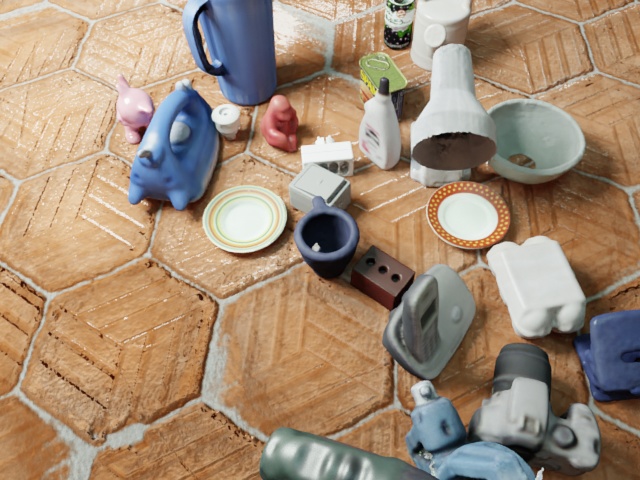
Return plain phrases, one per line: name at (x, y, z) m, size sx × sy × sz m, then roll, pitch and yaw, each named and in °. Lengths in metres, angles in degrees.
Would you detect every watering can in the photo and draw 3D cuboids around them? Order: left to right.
watering can at (0.226, -0.409, 1.042) m, size 0.101 × 0.194 × 0.173 m, roll -5°, pitch 56°, yaw -1°

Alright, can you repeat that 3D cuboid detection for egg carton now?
egg carton at (0.302, 0.065, 0.802) m, size 0.107 × 0.069 × 0.150 m, roll -10°, pitch 57°, yaw -5°

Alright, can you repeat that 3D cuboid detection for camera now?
camera at (0.262, 0.198, 0.696) m, size 0.143 × 0.101 × 0.137 m, roll 12°, pitch 58°, yaw 10°

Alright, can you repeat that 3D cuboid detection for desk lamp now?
desk lamp at (0.192, -0.172, 0.876) m, size 0.118 × 0.214 × 0.203 m, roll 2°, pitch 57°, yaw 3°

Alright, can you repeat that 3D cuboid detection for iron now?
iron at (-0.235, -0.178, 0.935) m, size 0.118 × 0.141 × 0.258 m, roll 7°, pitch 57°, yaw 7°

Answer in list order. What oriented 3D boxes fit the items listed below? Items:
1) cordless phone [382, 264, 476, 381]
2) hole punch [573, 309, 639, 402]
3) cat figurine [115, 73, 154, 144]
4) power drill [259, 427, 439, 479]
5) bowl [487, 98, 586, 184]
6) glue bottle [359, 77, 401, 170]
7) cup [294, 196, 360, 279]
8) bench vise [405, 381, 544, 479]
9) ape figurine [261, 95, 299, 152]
cordless phone at (0.146, 0.081, 0.726) m, size 0.094 × 0.185 × 0.148 m, roll 28°, pitch 62°, yaw 19°
hole punch at (0.398, 0.148, 0.731) m, size 0.108 × 0.091 × 0.101 m, roll -6°, pitch 57°, yaw -2°
cat figurine at (-0.323, -0.235, 0.990) m, size 0.067 × 0.118 × 0.127 m, roll -23°, pitch 59°, yaw -12°
power drill at (0.053, 0.269, 0.592) m, size 0.229 × 0.208 × 0.076 m, roll 16°, pitch 59°, yaw 12°
bowl at (0.337, -0.149, 0.939) m, size 0.167 × 0.075 × 0.167 m, roll -1°, pitch 57°, yaw 1°
glue bottle at (0.097, -0.192, 0.916) m, size 0.037 × 0.173 × 0.078 m, roll -37°, pitch 63°, yaw -20°
cup at (0.008, 0.003, 0.837) m, size 0.092 × 0.095 × 0.117 m, roll -12°, pitch 57°, yaw -6°
bench vise at (0.150, 0.243, 0.599) m, size 0.122 × 0.220 × 0.207 m, roll -37°, pitch 63°, yaw -20°
ape figurine at (-0.067, -0.206, 0.978) m, size 0.076 × 0.092 × 0.078 m, roll 31°, pitch 63°, yaw 20°
